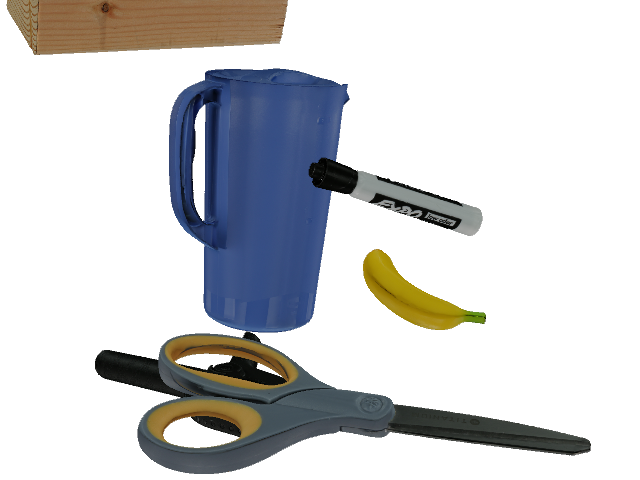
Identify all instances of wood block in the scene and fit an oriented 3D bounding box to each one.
[{"bbox_3d":[-0.134,-0.211,0.850,0.205,0.091,0.090,-8,39,-28],"label":"wood block"}]

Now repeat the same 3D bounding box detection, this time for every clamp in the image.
[{"bbox_3d":[-0.077,0.124,0.929,0.164,0.036,0.210,-8,18,-38],"label":"clamp"}]

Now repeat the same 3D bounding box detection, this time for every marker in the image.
[{"bbox_3d":[0.047,-0.027,0.661,0.121,0.020,0.020,17,-7,-25],"label":"marker"}]

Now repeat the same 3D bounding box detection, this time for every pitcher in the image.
[{"bbox_3d":[-0.059,-0.040,1.010,0.149,0.243,0.145,7,13,5],"label":"pitcher"}]

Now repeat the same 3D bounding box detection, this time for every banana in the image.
[{"bbox_3d":[0.092,0.056,1.170,0.069,0.037,0.198,4,20,-36],"label":"banana"}]

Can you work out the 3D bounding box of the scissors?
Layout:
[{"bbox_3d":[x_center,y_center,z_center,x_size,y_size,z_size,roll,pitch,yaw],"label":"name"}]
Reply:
[{"bbox_3d":[0.008,0.086,0.468,0.202,0.016,0.096,15,34,22],"label":"scissors"}]
